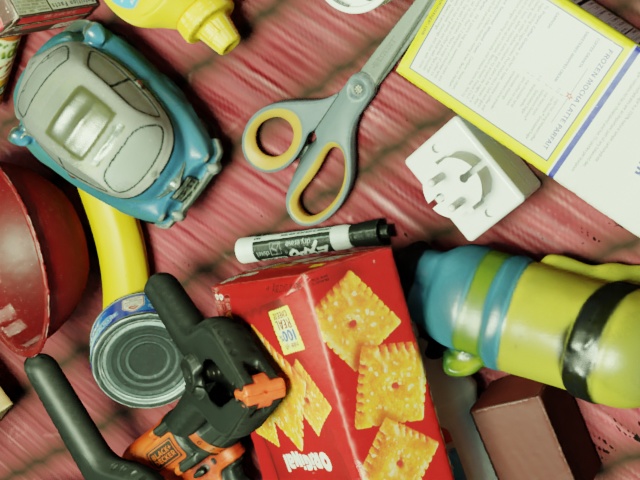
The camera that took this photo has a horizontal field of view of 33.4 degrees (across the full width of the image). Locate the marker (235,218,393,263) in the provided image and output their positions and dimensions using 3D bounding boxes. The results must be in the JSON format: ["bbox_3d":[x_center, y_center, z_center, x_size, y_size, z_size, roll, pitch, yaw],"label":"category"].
[{"bbox_3d":[-0.005,0.001,0.745,0.121,0.020,0.020,-8,103,30],"label":"marker"}]

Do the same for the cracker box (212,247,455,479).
[{"bbox_3d":[0.008,0.119,0.691,0.164,0.072,0.214,-10,95,64],"label":"cracker box"}]

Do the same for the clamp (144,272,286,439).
[{"bbox_3d":[-0.073,0.096,0.713,0.172,0.039,0.120,25,128,59],"label":"clamp"}]

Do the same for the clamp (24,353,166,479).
[{"bbox_3d":[-0.171,0.206,0.841,0.210,0.036,0.165,36,125,20],"label":"clamp"}]

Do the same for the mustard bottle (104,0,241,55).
[{"bbox_3d":[-0.120,-0.201,0.714,0.191,0.058,0.096,50,123,5],"label":"mustard bottle"}]

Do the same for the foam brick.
[{"bbox_3d":[0.140,0.129,0.691,0.051,0.052,0.078,-19,97,32],"label":"foam brick"}]

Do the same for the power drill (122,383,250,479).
[{"bbox_3d":[-0.052,0.198,0.818,0.185,0.057,0.188,-39,84,37],"label":"power drill"}]

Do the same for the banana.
[{"bbox_3d":[-0.163,0.017,0.825,0.070,0.037,0.198,9,111,24],"label":"banana"}]

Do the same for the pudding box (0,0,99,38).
[{"bbox_3d":[-0.218,-0.201,0.749,0.039,0.089,0.113,-23,94,31],"label":"pudding box"}]

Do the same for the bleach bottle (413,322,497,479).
[{"bbox_3d":[0.084,0.172,0.733,0.103,0.067,0.251,-18,95,36],"label":"bleach bottle"}]

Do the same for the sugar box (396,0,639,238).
[{"bbox_3d":[0.142,-0.091,0.619,0.176,0.048,0.093,36,120,9],"label":"sugar box"}]

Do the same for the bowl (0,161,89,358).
[{"bbox_3d":[-0.225,0.006,0.827,0.162,0.055,0.162,25,124,45],"label":"bowl"}]

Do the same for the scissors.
[{"bbox_3d":[0.009,-0.103,0.704,0.096,0.016,0.202,31,119,16],"label":"scissors"}]

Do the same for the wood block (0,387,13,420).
[{"bbox_3d":[-0.369,0.094,0.919,0.206,0.090,0.091,53,144,3],"label":"wood block"}]

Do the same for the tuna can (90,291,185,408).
[{"bbox_3d":[-0.131,0.084,0.807,0.086,0.034,0.086,-4,116,-9],"label":"tuna can"}]
